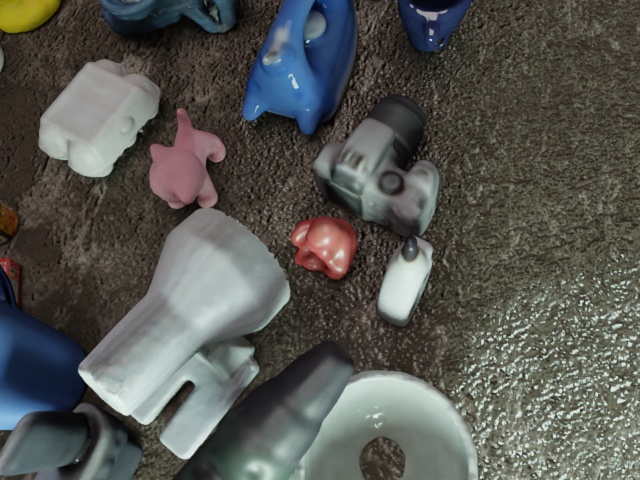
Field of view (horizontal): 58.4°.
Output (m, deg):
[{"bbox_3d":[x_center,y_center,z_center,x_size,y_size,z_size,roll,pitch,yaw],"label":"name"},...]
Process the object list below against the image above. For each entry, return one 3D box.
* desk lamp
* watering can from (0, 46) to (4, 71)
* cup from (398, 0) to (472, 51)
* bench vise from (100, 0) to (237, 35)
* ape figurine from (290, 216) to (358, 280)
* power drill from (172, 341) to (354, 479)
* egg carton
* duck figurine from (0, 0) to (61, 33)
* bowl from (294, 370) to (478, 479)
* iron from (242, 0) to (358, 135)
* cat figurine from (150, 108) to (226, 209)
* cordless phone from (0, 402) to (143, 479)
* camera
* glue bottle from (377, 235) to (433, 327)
[{"bbox_3d":[-0.119,0.094,0.535,0.117,0.214,0.203,34,76,16],"label":"desk lamp"},{"bbox_3d":[-0.511,-0.282,0.724,0.172,0.194,0.101,17,72,11],"label":"watering can"},{"bbox_3d":[0.139,-0.271,0.714,0.091,0.095,0.118,3,70,7],"label":"cup"},{"bbox_3d":[-0.198,-0.358,0.711,0.207,0.220,0.121,-23,69,-3],"label":"bench vise"},{"bbox_3d":[0.006,0.002,0.624,0.076,0.092,0.077,-28,69,-5],"label":"ape figurine"},{"bbox_3d":[-0.053,0.190,0.495,0.075,0.208,0.230,41,78,18],"label":"power drill"},{"bbox_3d":[-0.274,-0.153,0.721,0.107,0.069,0.150,27,74,15],"label":"egg carton"},{"bbox_3d":[-0.426,-0.352,0.801,0.104,0.086,0.077,-32,70,-7],"label":"duck figurine"},{"bbox_3d":[0.061,0.213,0.548,0.167,0.075,0.167,-2,69,5],"label":"bowl"},{"bbox_3d":[-0.015,-0.267,0.702,0.118,0.141,0.258,15,71,11],"label":"iron"},{"bbox_3d":[-0.159,-0.089,0.660,0.067,0.118,0.128,0,69,6],"label":"cat figurine"},{"bbox_3d":[-0.251,0.219,0.515,0.094,0.185,0.148,17,72,12],"label":"cordless phone"},{"bbox_3d":[0.080,-0.095,0.649,0.143,0.101,0.137,28,74,15],"label":"camera"},{"bbox_3d":[0.086,0.031,0.562,0.037,0.173,0.078,25,73,14],"label":"glue bottle"}]
